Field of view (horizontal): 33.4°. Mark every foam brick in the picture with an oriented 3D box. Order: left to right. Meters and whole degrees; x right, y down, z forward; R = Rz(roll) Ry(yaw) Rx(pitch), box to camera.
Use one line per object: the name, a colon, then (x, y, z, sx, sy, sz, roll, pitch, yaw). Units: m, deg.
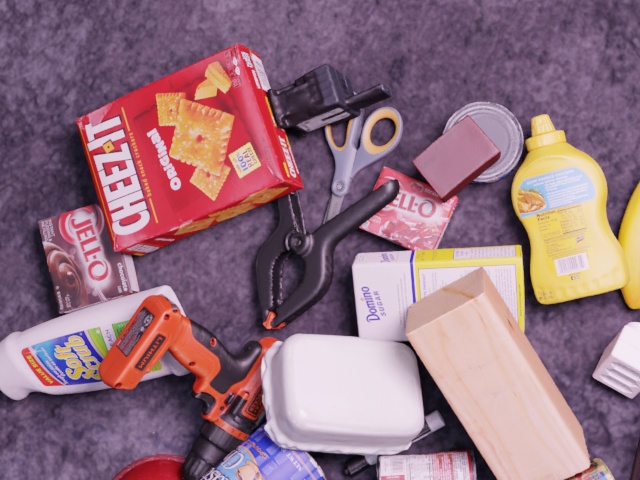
foam brick: (0.141, -0.084, 1.104, 0.078, 0.051, 0.053, -39, 81, 8)

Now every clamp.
clamp: (-0.008, 0.001, 1.158, 0.165, 0.036, 0.210, 16, 92, 29)

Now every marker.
marker: (0.079, 0.221, 1.152, 0.121, 0.020, 0.020, -31, 82, 8)

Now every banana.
banana: (0.352, -0.027, 1.106, 0.070, 0.037, 0.198, 31, 93, 10)

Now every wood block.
wood block: (0.178, 0.144, 1.070, 0.090, 0.090, 0.206, -30, 99, 15)

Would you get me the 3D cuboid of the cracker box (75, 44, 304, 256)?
cracker box: (-0.145, -0.095, 1.165, 0.214, 0.072, 0.164, -21, 79, 16)

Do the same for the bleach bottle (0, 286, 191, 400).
bleach bottle: (-0.269, 0.132, 1.197, 0.251, 0.068, 0.102, -18, 105, 14)

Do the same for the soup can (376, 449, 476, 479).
soup can: (0.113, 0.256, 1.116, 0.102, 0.068, 0.068, -4, 86, 6)

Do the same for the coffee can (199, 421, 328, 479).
coffee can: (-0.073, 0.270, 1.111, 0.140, 0.103, 0.103, -38, 81, -18)

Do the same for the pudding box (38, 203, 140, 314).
pudding box: (-0.262, 0.020, 1.215, 0.090, 0.039, 0.113, -16, 84, 9)

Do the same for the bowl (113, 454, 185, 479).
bowl: (-0.179, 0.321, 1.177, 0.162, 0.055, 0.162, -1, 87, 11)

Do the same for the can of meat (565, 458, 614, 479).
can of meat: (0.260, 0.265, 1.076, 0.084, 0.102, 0.057, -29, 82, 6)

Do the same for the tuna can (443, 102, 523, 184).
tuna can: (0.174, -0.103, 1.144, 0.086, 0.033, 0.086, -1, 87, 10)

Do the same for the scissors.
scissors: (0.042, -0.065, 1.174, 0.096, 0.016, 0.202, 1, 87, 15)

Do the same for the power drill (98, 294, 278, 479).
power drill: (-0.137, 0.156, 1.126, 0.187, 0.057, 0.184, 36, 84, -34)

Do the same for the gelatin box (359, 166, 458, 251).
gelatin box: (0.095, -0.030, 1.156, 0.089, 0.030, 0.073, 25, 92, 10)

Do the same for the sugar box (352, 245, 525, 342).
sugar box: (0.126, 0.057, 1.127, 0.176, 0.048, 0.093, -2, 109, 12)

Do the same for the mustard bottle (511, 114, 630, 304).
mustard bottle: (0.250, -0.035, 1.101, 0.096, 0.058, 0.191, -15, 87, 26)
